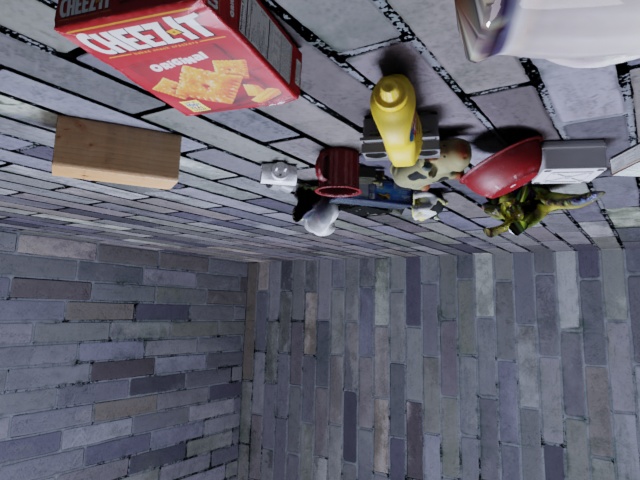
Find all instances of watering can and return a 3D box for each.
[{"bbox_3d":[0.215,-0.205,0.360,0.224,0.105,0.345,1,174,8],"label":"watering can"}]

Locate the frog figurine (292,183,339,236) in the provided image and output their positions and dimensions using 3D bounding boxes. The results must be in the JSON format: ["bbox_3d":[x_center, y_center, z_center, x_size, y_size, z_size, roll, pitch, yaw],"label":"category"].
[{"bbox_3d":[0.004,-0.066,1.308,0.122,0.140,0.157,-29,143,11],"label":"frog figurine"}]

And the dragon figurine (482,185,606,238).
[{"bbox_3d":[0.564,-0.092,1.300,0.244,0.122,0.408,-14,-176,-35],"label":"dragon figurine"}]
